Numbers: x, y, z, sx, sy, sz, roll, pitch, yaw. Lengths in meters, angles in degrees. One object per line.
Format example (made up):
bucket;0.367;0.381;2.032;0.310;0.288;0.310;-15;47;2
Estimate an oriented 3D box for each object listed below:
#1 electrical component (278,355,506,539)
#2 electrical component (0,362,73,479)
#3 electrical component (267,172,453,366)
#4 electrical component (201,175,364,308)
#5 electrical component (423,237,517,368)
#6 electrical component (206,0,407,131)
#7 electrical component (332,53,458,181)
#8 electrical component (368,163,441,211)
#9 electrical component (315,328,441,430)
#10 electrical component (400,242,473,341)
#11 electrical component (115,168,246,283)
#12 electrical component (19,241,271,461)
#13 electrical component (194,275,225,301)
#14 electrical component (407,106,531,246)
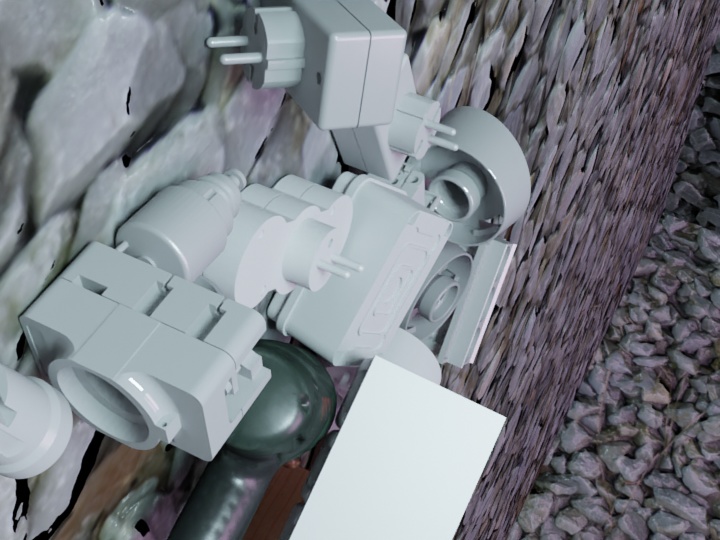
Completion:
electrical component;0.014;0.139;0.662;0.150;0.089;0.062;-65;-177;-7
electrical component;-0.140;0.056;0.418;0.040;0.040;0.046;-63;157;-16
electrical component;0.000;0.000;0.691;0.113;0.057;0.078;-61;156;8
electrical component;-0.034;-0.011;0.586;0.138;0.074;0.052;-25;134;-65
electrical component;0.094;0.022;1.012;0.079;0.063;0.121;-5;115;-70
electrical component;-0.032;-0.104;0.500;0.076;0.083;0.047;-9;128;-25
electrical component;0.025;-0.091;0.661;0.047;0.076;0.083;-63;161;-16
electrical component;0.022;-0.040;0.769;0.081;0.042;0.063;-57;156;-33
electrical component;0.008;0.084;0.791;0.099;0.099;0.064;91;21;-49
electrical component;0.048;0.010;0.906;0.099;0.064;0.099;-41;152;-27
electrical component;-0.079;-0.022;0.500;0.078;0.040;0.040;-51;156;-42
electrical component;-0.091;0.036;0.452;0.055;0.089;0.050;-55;158;-35
electrical component;-0.094;0.037;0.527;0.044;0.044;0.065;-38;151;-57
electrical component;0.084;-0.070;0.828;0.064;0.099;0.099;-44;151;-39
